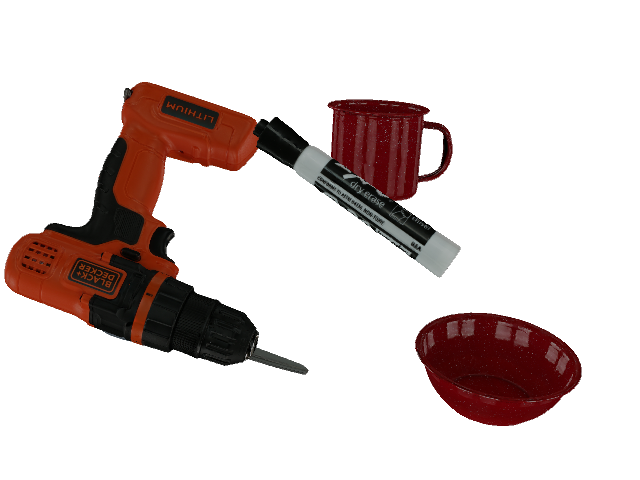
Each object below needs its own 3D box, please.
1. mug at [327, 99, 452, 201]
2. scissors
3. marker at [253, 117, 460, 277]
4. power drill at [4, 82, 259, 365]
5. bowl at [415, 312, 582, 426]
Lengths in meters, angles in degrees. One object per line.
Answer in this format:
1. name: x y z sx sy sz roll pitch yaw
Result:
1. mug: 0.063 -0.083 0.982 0.117 0.081 0.093 2 15 -4
2. scissors: -0.104 0.079 0.985 0.202 0.016 0.096 9 29 4
3. marker: 0.016 -0.024 0.539 0.121 0.020 0.020 36 5 7
4. power drill: -0.109 -0.014 0.772 0.184 0.187 0.057 20 -27 2
5. bowl: 0.170 0.133 1.046 0.162 0.055 0.162 5 26 -2
